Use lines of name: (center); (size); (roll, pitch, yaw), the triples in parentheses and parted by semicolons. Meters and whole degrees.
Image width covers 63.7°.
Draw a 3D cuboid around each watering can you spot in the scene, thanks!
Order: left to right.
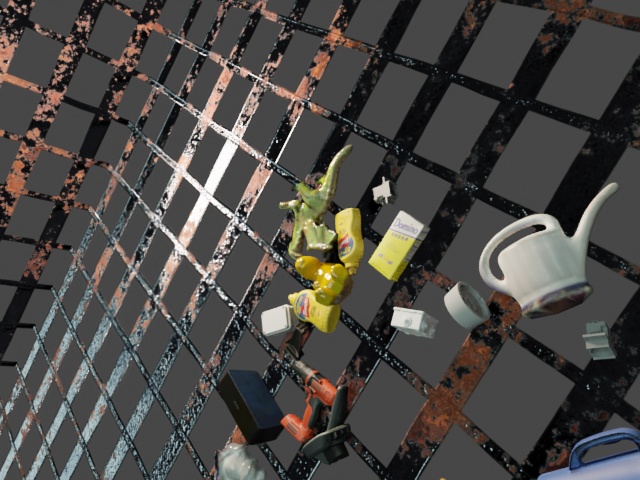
watering can: (0.517, 0.035, 1.122); (0.103, 0.343, 0.228); (17, 49, -49)

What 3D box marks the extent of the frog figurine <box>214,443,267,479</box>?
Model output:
frog figurine: (-0.239, 0.704, 1.593); (0.159, 0.120, 0.140); (0, 66, 4)

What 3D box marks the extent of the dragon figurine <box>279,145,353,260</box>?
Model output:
dragon figurine: (0.005, -0.079, 1.573); (0.122, 0.403, 0.247); (3, 55, -40)
